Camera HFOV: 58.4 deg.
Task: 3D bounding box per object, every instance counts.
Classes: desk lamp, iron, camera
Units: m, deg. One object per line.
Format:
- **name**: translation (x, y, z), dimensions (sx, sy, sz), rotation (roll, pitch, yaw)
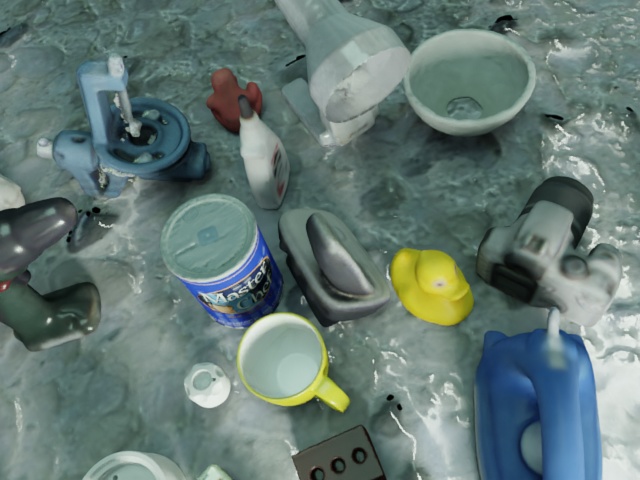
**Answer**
- **desk lamp**: translation (0.015, -0.213, 0.714), dimensions (0.118, 0.214, 0.202), rotation (-32, 61, -9)
- **iron**: translation (0.203, 0.191, 0.502), dimensions (0.118, 0.142, 0.258), rotation (0, 61, 9)
- **camera**: translation (0.261, -0.001, 0.622), dimensions (0.142, 0.101, 0.137), rotation (27, 69, 22)

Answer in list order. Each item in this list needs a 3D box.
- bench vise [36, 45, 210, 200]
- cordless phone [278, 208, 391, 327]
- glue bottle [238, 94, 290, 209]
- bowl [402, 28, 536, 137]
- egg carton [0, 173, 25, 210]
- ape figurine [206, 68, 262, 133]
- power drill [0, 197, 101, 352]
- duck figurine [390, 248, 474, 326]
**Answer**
- **bench vise**: translation (-0.263, -0.130, 0.710), dimensions (0.207, 0.220, 0.121), rotation (-20, 60, -2)
- **cordless phone**: translation (0.006, 0.002, 0.613), dimensions (0.094, 0.185, 0.147), rotation (-32, 61, -8)
- **glue bottle**: translation (-0.073, -0.112, 0.696), dimensions (0.037, 0.173, 0.078), rotation (3, 62, 11)
- **bowl**: translation (0.192, -0.195, 0.755), dimensions (0.167, 0.075, 0.167), rotation (-4, 61, 7)
- **egg carton**: translation (-0.488, -0.058, 0.793), dimensions (0.150, 0.069, 0.107), rotation (27, 69, 22)
- **ape figurine**: translation (-0.124, -0.202, 0.801), dimensions (0.077, 0.092, 0.076), rotation (-4, 61, 7)
- **power drill**: translation (-0.333, 0.046, 0.631), dimensions (0.229, 0.209, 0.075), rotation (-19, 60, -1)
- **duck figurine**: translation (0.123, 0.039, 0.631), dimensions (0.077, 0.086, 0.104), rotation (-43, 63, -14)
